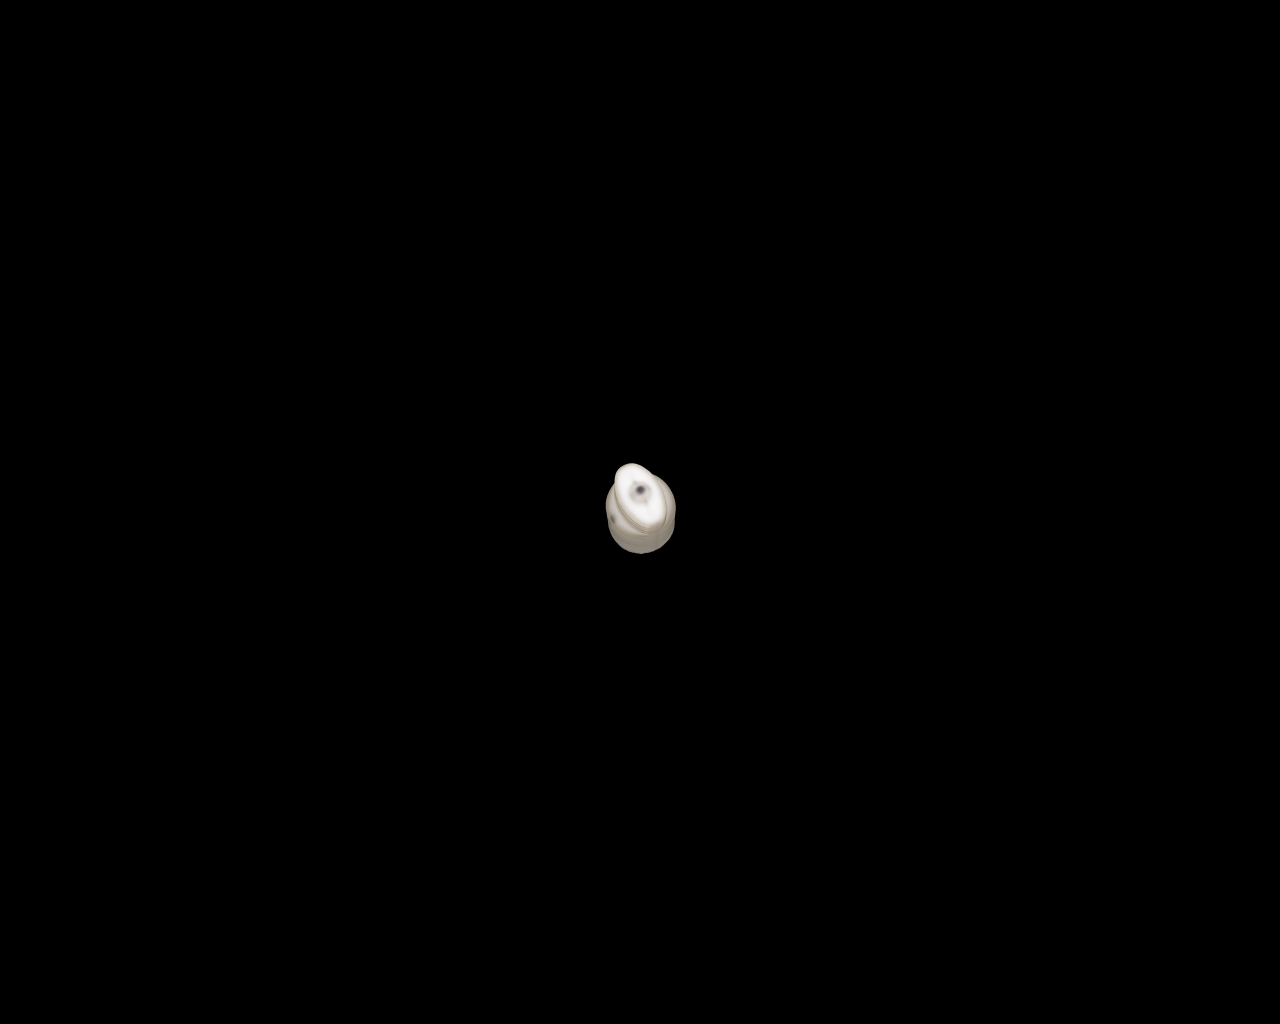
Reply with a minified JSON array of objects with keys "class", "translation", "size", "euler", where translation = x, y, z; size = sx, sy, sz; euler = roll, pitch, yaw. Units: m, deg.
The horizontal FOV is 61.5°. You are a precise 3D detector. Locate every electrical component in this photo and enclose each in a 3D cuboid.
[{"class":"electrical component","translation":[0.001,-0.003,0.650],"size":[0.043,0.043,0.081],"euler":[0,-15,0]}]
